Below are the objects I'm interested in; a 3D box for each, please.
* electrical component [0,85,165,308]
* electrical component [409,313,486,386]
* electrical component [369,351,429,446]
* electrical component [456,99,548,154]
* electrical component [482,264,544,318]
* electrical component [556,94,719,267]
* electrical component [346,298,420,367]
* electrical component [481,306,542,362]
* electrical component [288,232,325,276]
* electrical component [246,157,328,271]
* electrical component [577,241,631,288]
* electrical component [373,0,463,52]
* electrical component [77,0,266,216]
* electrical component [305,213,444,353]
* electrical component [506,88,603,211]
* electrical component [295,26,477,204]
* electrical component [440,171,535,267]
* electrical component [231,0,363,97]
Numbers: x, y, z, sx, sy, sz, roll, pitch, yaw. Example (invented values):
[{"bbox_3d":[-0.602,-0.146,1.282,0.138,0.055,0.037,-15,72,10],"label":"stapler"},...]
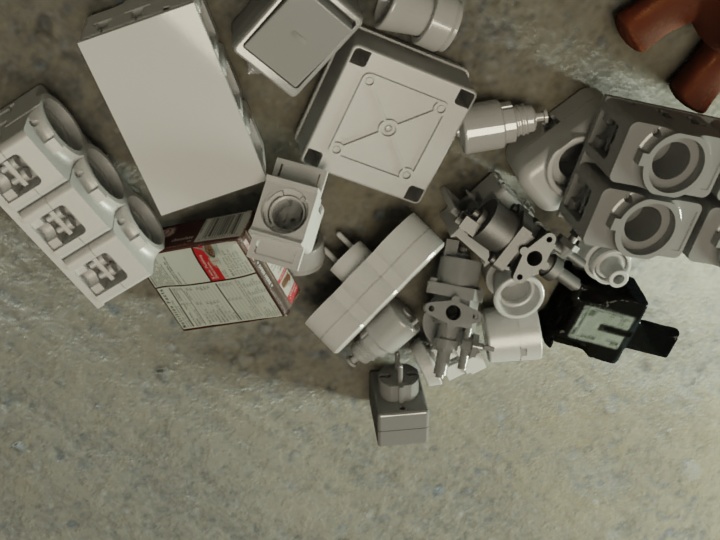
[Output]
[{"bbox_3d":[-0.222,-0.059,0.834,0.062,0.089,0.150,-30,121,11],"label":"electrical component"},{"bbox_3d":[0.079,0.076,0.989,0.055,0.048,0.066,-26,122,0],"label":"electrical component"},{"bbox_3d":[0.036,0.112,0.993,0.047,0.065,0.076,-4,123,-5],"label":"electrical component"},{"bbox_3d":[0.113,-0.118,0.872,0.078,0.040,0.040,-10,123,-1],"label":"electrical component"},{"bbox_3d":[0.134,0.009,0.947,0.045,0.055,0.045,-4,123,-6],"label":"electrical component"},{"bbox_3d":[0.266,-0.063,0.851,0.186,0.060,0.105,8,118,-19],"label":"electrical component"},{"bbox_3d":[0.019,0.059,0.973,0.040,0.040,0.078,37,112,-26],"label":"electrical component"},{"bbox_3d":[0.138,0.057,0.980,0.047,0.055,0.055,-8,123,1],"label":"electrical component"},{"bbox_3d":[-0.053,-0.029,0.904,0.045,0.045,0.055,-7,124,-4],"label":"electrical component"},{"bbox_3d":[-0.054,-0.041,0.837,0.042,0.064,0.081,16,83,8],"label":"electrical component"},{"bbox_3d":[0.217,-0.008,0.943,0.043,0.062,0.043,-4,123,-6],"label":"electrical component"},{"bbox_3d":[0.044,-0.193,0.812,0.055,0.045,0.045,18,118,-19],"label":"electrical component"},{"bbox_3d":[-0.138,-0.130,0.817,0.089,0.061,0.150,-18,123,4],"label":"electrical component"},{"bbox_3d":[0.000,0.000,0.927,0.073,0.052,0.138,45,107,4],"label":"electrical component"},{"bbox_3d":[0.174,-0.096,0.883,0.095,0.059,0.053,-36,120,15],"label":"electrical component"},{"bbox_3d":[0.019,-0.122,0.847,0.109,0.056,0.108,18,118,-18],"label":"electrical component"},{"bbox_3d":[0.110,-0.046,0.917,0.064,0.042,0.081,-44,119,15],"label":"electrical component"},{"bbox_3d":[-0.052,-0.177,0.799,0.062,0.061,0.096,36,112,-26],"label":"electrical component"}]
